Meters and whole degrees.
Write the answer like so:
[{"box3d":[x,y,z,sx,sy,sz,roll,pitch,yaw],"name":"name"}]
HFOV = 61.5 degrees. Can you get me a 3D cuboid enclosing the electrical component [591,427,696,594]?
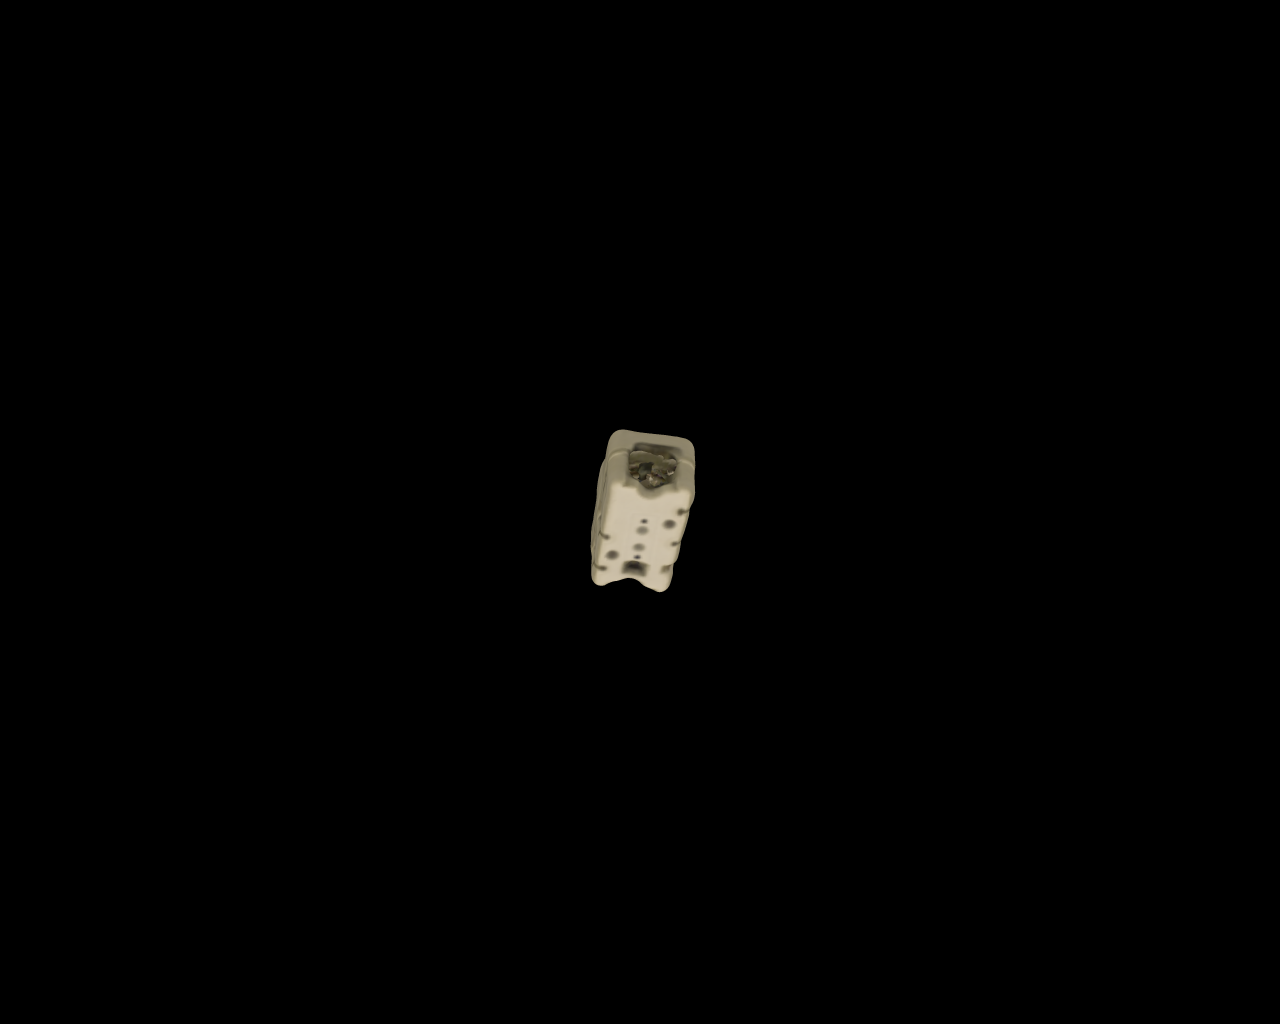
[{"box3d":[0.001,-0.003,0.650,0.050,0.089,0.056,7,43,-7],"name":"electrical component"}]
